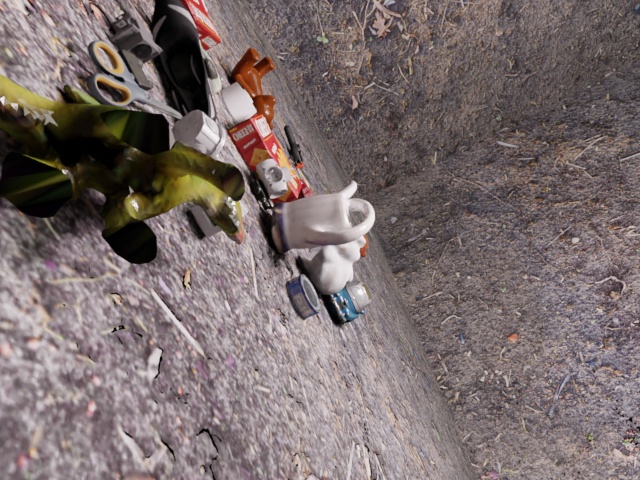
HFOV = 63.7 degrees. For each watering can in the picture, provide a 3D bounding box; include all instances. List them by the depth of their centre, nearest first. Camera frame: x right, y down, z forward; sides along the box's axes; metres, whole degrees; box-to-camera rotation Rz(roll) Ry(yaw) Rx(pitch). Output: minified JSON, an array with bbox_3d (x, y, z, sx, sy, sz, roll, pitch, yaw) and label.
[{"bbox_3d":[0.003,-0.057,1.141,0.353,0.224,0.102,-93,173,-69],"label":"watering can"}]

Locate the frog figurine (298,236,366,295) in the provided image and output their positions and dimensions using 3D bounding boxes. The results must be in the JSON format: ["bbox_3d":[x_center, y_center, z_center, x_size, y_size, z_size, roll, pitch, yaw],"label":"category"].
[{"bbox_3d":[0.042,0.053,1.202,0.135,0.159,0.125,55,14,-41],"label":"frog figurine"}]

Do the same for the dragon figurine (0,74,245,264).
[{"bbox_3d":[-0.219,-0.099,0.504,0.405,0.122,0.246,35,2,-31],"label":"dragon figurine"}]
